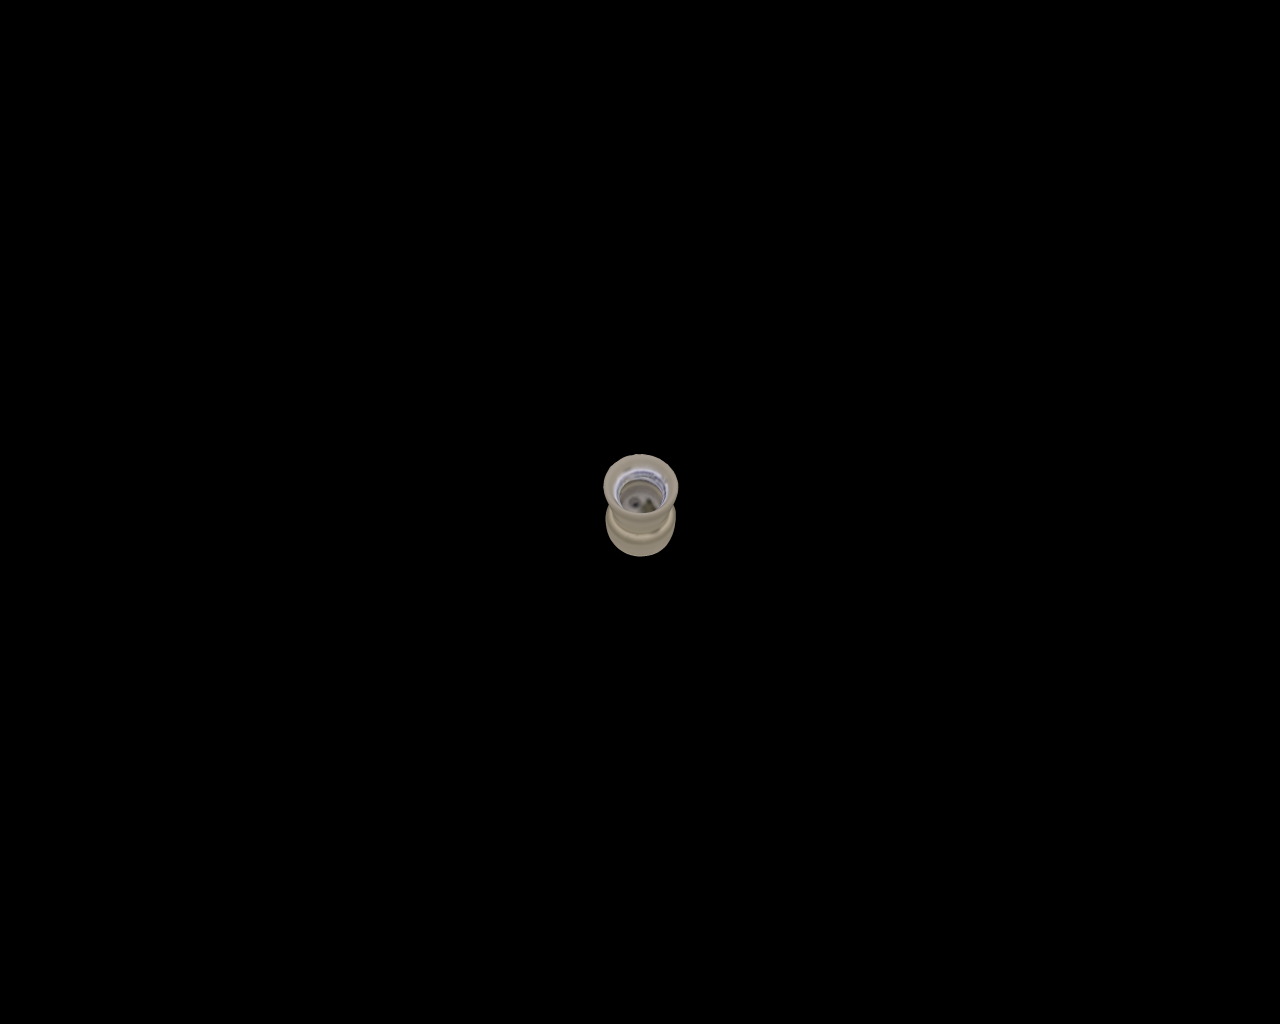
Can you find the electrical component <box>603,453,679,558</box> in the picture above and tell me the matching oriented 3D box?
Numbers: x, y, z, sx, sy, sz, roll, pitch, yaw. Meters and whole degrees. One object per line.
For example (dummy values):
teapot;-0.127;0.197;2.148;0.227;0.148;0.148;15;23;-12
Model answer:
electrical component;0.001;-0.003;0.650;0.045;0.045;0.055;0;-31;0
